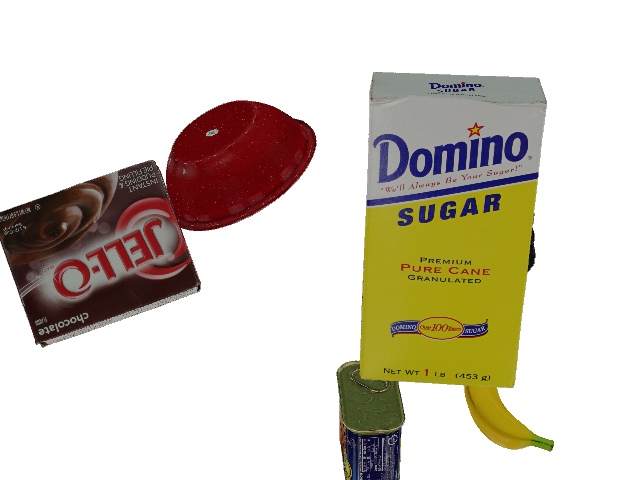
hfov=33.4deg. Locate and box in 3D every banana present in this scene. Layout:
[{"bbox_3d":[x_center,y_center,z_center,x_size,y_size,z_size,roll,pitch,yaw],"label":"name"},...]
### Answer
[{"bbox_3d":[0.197,0.181,1.210,0.069,0.037,0.198,10,25,-15],"label":"banana"}]

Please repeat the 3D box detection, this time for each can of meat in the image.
[{"bbox_3d":[0.046,0.177,1.007,0.057,0.084,0.102,-3,32,-3],"label":"can of meat"}]

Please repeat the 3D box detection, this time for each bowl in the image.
[{"bbox_3d":[-0.088,-0.083,1.007,0.162,0.055,0.162,-21,35,15],"label":"bowl"}]

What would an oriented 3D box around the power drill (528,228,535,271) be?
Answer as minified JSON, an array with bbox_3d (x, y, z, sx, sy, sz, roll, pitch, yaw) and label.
[{"bbox_3d":[0.130,0.013,0.829,0.057,0.188,0.184,2,41,1],"label":"power drill"}]

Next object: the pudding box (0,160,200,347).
[{"bbox_3d":[-0.145,0.009,0.698,0.113,0.090,0.039,-21,-9,-7],"label":"pudding box"}]

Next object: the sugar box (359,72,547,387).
[{"bbox_3d":[0.070,-0.003,0.597,0.093,0.176,0.048,2,29,4],"label":"sugar box"}]
